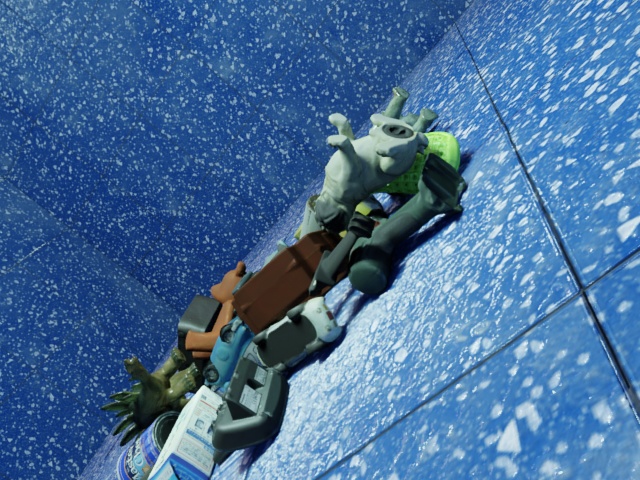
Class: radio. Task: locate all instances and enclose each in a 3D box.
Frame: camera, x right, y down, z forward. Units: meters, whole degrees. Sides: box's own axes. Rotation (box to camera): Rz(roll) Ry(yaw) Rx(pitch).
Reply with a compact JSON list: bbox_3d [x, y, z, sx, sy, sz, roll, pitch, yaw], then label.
[{"bbox_3d":[-0.295,0.263,1.325,0.131,0.073,0.229,-68,-13,-59],"label":"radio"}]

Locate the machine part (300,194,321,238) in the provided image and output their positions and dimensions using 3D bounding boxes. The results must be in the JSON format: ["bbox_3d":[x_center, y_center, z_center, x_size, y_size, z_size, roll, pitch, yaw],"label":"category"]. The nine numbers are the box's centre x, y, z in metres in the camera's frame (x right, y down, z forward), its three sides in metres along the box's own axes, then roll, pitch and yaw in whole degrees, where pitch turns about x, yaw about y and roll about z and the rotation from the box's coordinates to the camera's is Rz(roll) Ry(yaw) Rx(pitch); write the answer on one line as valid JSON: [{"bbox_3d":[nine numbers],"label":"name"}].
[{"bbox_3d":[-0.002,-0.003,1.076,0.079,0.079,0.243,-62,-14,-53],"label":"machine part"}]

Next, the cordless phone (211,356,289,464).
[{"bbox_3d":[-0.127,0.282,0.796,0.184,0.089,0.147,-59,7,18],"label":"cordless phone"}]

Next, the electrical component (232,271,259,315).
[{"bbox_3d":[-0.114,0.128,1.117,0.058,0.134,0.115,-38,13,43],"label":"electrical component"}]

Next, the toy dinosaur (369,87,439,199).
[{"bbox_3d":[0.155,-0.175,1.131,0.192,0.131,0.405,116,177,-48],"label":"toy dinosaur"}]

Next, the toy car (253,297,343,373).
[{"bbox_3d":[-0.040,0.152,0.831,0.056,0.073,0.201,-23,-13,-42],"label":"toy car"}]

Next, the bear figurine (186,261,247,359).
[{"bbox_3d":[-0.209,0.149,1.151,0.120,0.132,0.196,94,175,-69],"label":"bear figurine"}]

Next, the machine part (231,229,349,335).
[{"bbox_3d":[-0.041,0.073,0.951,0.201,0.087,0.201,-40,-9,20],"label":"machine part"}]

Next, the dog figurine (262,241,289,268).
[{"bbox_3d":[-0.110,0.121,1.241,0.219,0.108,0.191,-55,12,1],"label":"dog figurine"}]

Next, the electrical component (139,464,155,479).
[{"bbox_3d":[-0.279,0.430,0.923,0.102,0.078,0.045,-42,-13,16],"label":"electrical component"}]

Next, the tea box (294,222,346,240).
[{"bbox_3d":[0.018,-0.043,1.285,0.068,0.098,0.170,-43,13,40],"label":"tea box"}]

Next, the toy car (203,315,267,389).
[{"bbox_3d":[-0.140,0.211,0.991,0.161,0.103,0.109,-64,-10,23],"label":"toy car"}]

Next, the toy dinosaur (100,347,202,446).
[{"bbox_3d":[-0.327,0.339,1.106,0.199,0.105,0.470,-25,-31,-11],"label":"toy dinosaur"}]

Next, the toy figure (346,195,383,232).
[{"bbox_3d":[0.081,-0.058,1.106,0.180,0.082,0.089,-121,52,-73],"label":"toy figure"}]

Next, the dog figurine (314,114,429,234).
[{"bbox_3d":[0.078,-0.094,0.875,0.121,0.172,0.190,-69,-14,-50],"label":"dog figurine"}]

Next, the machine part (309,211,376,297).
[{"bbox_3d":[0.028,0.021,0.776,0.138,0.039,0.084,-54,2,30],"label":"machine part"}]

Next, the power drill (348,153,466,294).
[{"bbox_3d":[0.120,-0.035,0.814,0.207,0.086,0.232,-39,15,35],"label":"power drill"}]
